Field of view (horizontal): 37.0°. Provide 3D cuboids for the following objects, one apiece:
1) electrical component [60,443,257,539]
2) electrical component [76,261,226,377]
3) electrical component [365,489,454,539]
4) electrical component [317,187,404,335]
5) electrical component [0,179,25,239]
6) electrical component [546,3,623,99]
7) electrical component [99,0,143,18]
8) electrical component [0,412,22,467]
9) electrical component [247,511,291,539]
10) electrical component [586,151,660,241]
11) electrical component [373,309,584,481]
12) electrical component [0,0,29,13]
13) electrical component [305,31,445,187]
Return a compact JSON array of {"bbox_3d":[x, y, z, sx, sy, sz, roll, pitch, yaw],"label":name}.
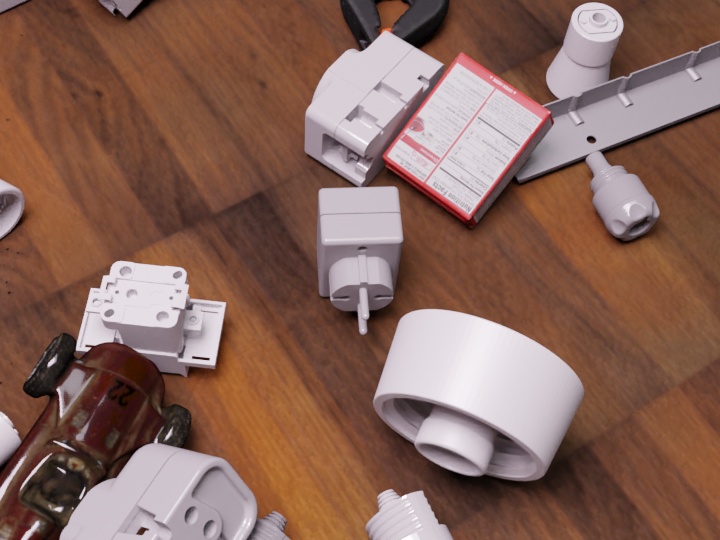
[{"bbox_3d":[-0.103,0.135,0.526,0.059,0.053,0.095,4,48,38],"label":"electrical component"},{"bbox_3d":[-0.121,0.028,0.617,0.081,0.063,0.042,6,61,-1],"label":"electrical component"},{"bbox_3d":[0.031,0.153,0.565,0.043,0.043,0.081,-21,63,-15],"label":"electrical component"},{"bbox_3d":[0.000,0.000,0.639,0.047,0.065,0.076,-2,60,-5],"label":"electrical component"},{"bbox_3d":[-0.242,-0.048,0.664,0.055,0.045,0.045,39,65,18],"label":"electrical component"},{"bbox_3d":[0.156,-0.150,0.736,0.044,0.065,0.044,2,60,-3],"label":"electrical component"},{"bbox_3d":[-0.193,-0.240,0.767,0.121,0.078,0.063,42,88,19],"label":"electrical component"},{"bbox_3d":[-0.217,0.103,0.581,0.044,0.044,0.065,36,59,16],"label":"electrical component"},{"bbox_3d":[-0.065,0.160,0.555,0.043,0.043,0.081,31,63,14],"label":"electrical component"},{"bbox_3d":[0.166,-0.051,0.697,0.035,0.035,0.061,-18,60,-13],"label":"electrical component"},{"bbox_3d":[0.059,0.075,0.578,0.108,0.108,0.060,22,67,9],"label":"electrical component"},{"bbox_3d":[-0.268,-0.217,0.742,0.066,0.076,0.047,-32,67,-20],"label":"electrical component"},{"bbox_3d":[0.006,-0.108,0.711,0.056,0.050,0.089,34,63,15],"label":"electrical component"}]
